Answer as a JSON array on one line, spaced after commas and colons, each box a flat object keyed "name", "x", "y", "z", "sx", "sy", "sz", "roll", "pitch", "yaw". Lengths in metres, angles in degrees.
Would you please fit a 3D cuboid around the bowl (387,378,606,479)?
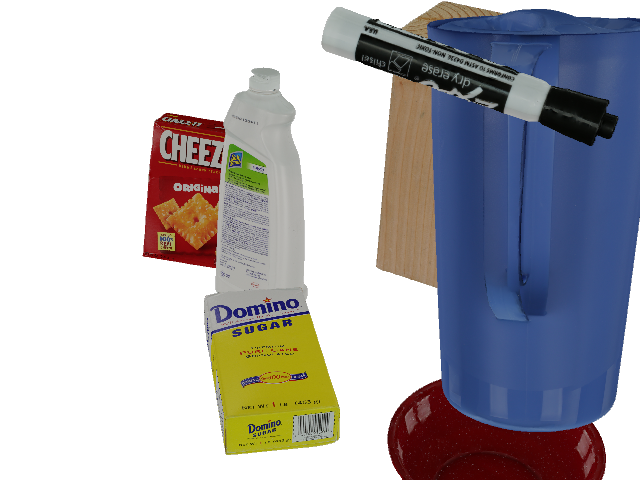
[{"name": "bowl", "x": 0.131, "y": 0.172, "z": 0.811, "sx": 0.162, "sy": 0.055, "sz": 0.162, "roll": -1, "pitch": 33, "yaw": 0}]

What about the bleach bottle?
[{"name": "bleach bottle", "x": -0.057, "y": -0.053, "z": 1.118, "sx": 0.103, "sy": 0.251, "sz": 0.068, "roll": 17, "pitch": 27, "yaw": 25}]

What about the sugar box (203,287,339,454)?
[{"name": "sugar box", "x": -0.046, "y": 0.104, "z": 0.907, "sx": 0.093, "sy": 0.048, "sz": 0.176, "roll": -4, "pitch": 33, "yaw": -11}]

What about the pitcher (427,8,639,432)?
[{"name": "pitcher", "x": 0.125, "y": -0.012, "z": 0.631, "sx": 0.149, "sy": 0.243, "sz": 0.145, "roll": -8, "pitch": 17, "yaw": -24}]

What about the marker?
[{"name": "marker", "x": 0.059, "y": -0.065, "z": 0.424, "sx": 0.121, "sy": 0.020, "sz": 0.020, "roll": 22, "pitch": 5, "yaw": 13}]

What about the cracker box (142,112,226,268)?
[{"name": "cracker box", "x": -0.172, "y": -0.069, "z": 1.594, "sx": 0.164, "sy": 0.214, "sz": 0.072, "roll": 10, "pitch": 20, "yaw": 6}]

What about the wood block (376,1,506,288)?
[{"name": "wood block", "x": 0.109, "y": -0.071, "z": 0.847, "sx": 0.091, "sy": 0.206, "sz": 0.090, "roll": 18, "pitch": 35, "yaw": 23}]
